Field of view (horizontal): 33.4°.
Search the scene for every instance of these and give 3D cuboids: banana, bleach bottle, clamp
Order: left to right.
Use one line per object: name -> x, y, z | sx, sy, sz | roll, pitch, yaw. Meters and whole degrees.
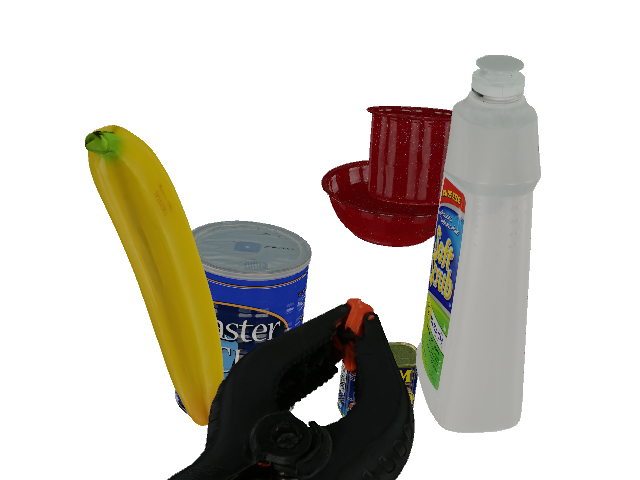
banana -> -0.090, 0.012, 0.582 | 0.037, 0.198, 0.069 | -9, 35, 13
clamp -> -0.005, 0.091, 0.389 | 0.120, 0.039, 0.171 | 26, 50, 18
bleach bottle -> 0.105, 0.000, 0.695 | 0.068, 0.251, 0.102 | -3, 30, -4

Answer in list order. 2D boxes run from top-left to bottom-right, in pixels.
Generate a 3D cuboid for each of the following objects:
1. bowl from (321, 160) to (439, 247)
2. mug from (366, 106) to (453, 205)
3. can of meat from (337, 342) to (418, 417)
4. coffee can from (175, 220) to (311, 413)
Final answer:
bowl -> 0.079, -0.036, 1.186 | 0.162, 0.055, 0.162 | 3, 25, -2
mug -> 0.097, -0.077, 0.977 | 0.117, 0.081, 0.093 | 8, 13, 21
can of meat -> 0.074, 0.182, 1.364 | 0.102, 0.084, 0.057 | -2, 24, -17
coffee can -> -0.065, 0.067, 0.874 | 0.103, 0.140, 0.103 | 5, 23, -2
